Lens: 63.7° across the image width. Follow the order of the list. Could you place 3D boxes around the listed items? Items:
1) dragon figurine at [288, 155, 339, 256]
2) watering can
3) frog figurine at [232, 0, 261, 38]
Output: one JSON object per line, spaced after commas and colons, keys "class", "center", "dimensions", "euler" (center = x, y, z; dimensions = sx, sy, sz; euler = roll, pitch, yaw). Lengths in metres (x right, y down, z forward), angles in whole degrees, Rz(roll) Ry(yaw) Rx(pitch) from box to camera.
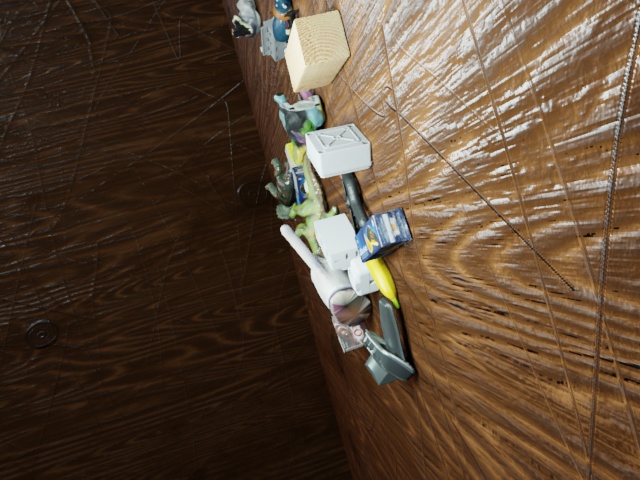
{"class": "dragon figurine", "center": [0.005, -0.079, 1.574], "dimensions": [0.244, 0.122, 0.406], "euler": [20, 114, 58]}
{"class": "watering can", "center": [0.023, 0.105, 1.391], "dimensions": [0.342, 0.103, 0.229], "euler": [43, -172, -41]}
{"class": "frog figurine", "center": [-0.273, -0.873, 2.000], "dimensions": [0.135, 0.123, 0.162], "euler": [73, -146, -64]}
